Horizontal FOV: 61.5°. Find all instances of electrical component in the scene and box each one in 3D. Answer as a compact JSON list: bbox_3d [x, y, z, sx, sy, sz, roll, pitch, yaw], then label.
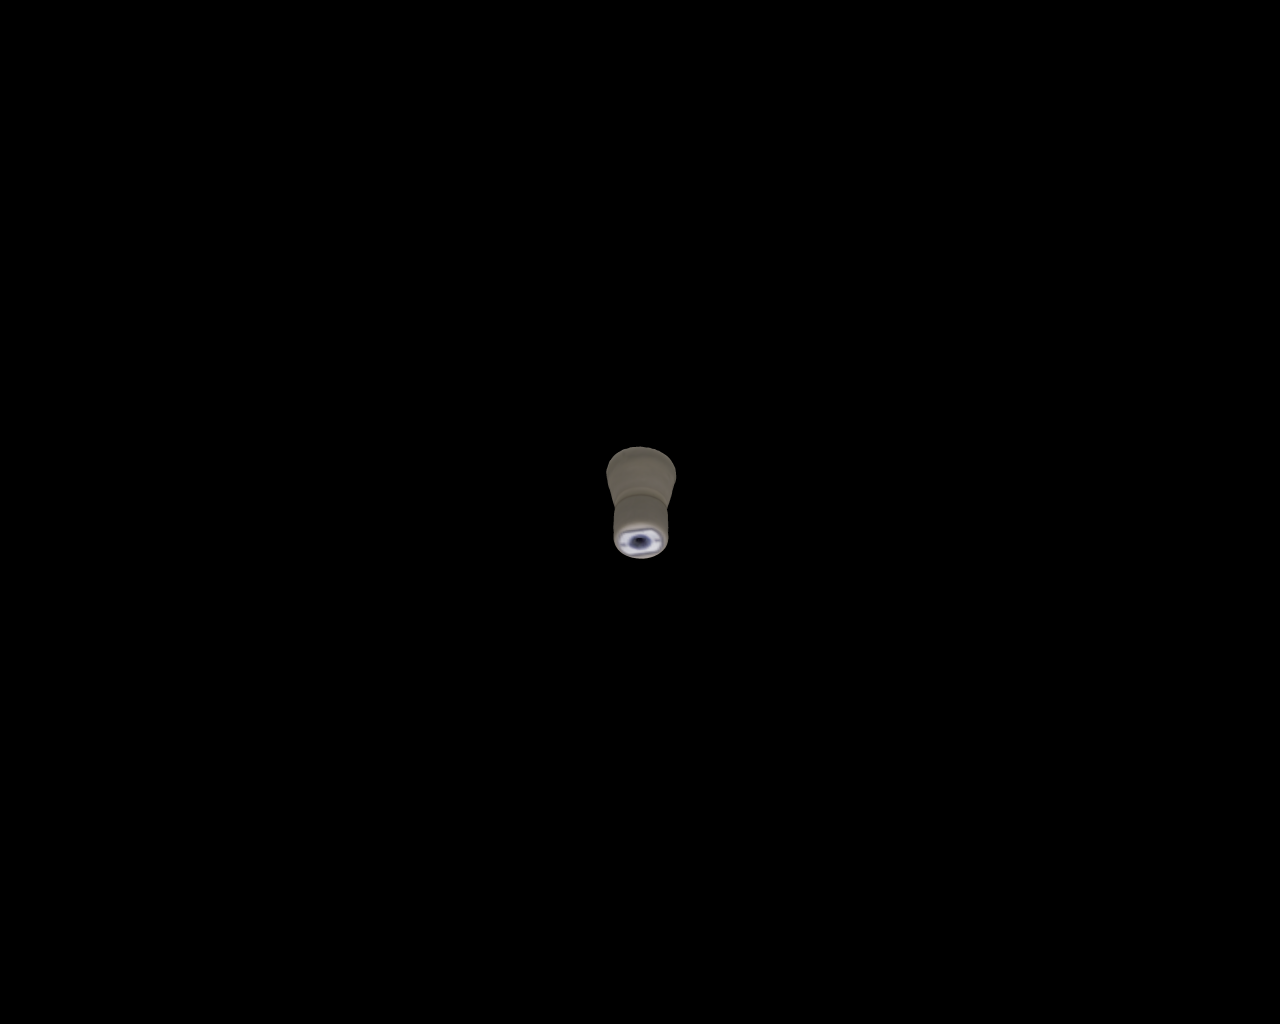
[{"bbox_3d":[0.001,-0.003,0.650,0.044,0.044,0.065,0,44,0],"label":"electrical component"}]
